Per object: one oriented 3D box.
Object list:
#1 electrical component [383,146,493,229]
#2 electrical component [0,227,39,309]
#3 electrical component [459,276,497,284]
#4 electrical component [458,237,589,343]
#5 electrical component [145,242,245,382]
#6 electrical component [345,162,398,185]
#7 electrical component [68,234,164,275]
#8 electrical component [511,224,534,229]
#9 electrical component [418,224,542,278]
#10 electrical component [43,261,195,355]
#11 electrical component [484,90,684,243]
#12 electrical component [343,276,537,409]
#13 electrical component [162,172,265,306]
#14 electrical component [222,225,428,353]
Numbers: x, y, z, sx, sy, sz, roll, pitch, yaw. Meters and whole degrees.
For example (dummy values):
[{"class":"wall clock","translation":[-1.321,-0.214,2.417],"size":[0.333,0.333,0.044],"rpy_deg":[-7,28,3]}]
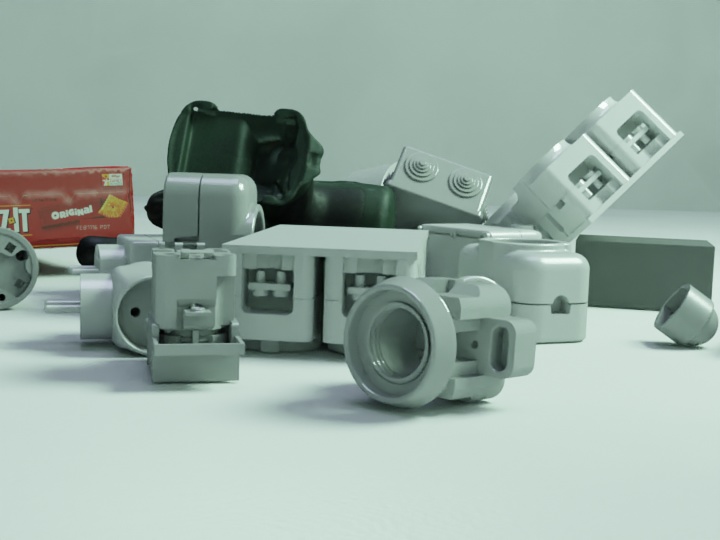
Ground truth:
[{"class":"electrical component","translation":[0.066,-0.058,0.961],"size":[0.100,0.048,0.099],"rpy_deg":[20,-28,4]},{"class":"electrical component","translation":[-0.252,-0.002,0.736],"size":[0.055,0.055,0.047],"rpy_deg":[-1,3,-26]},{"class":"electrical component","translation":[0.064,0.023,0.663],"size":[0.040,0.040,0.046],"rpy_deg":[0,0,-15]},{"class":"electrical component","translation":[0.105,0.010,0.701],"size":[0.054,0.059,0.095],"rpy_deg":[-1,6,-23]},{"class":"electrical component","translation":[-0.083,0.019,0.528],"size":[0.042,0.063,0.081],"rpy_deg":[-1,6,-15]},{"class":"electrical component","translation":[0.017,-0.050,1.059],"size":[0.060,0.108,0.108],"rpy_deg":[-2,3,28]},{"class":"electrical component","translation":[-0.169,0.000,0.771],"size":[0.077,0.047,0.066],"rpy_deg":[0,6,-21]},{"class":"electrical component","translation":[0.125,-0.005,0.841],"size":[0.048,0.062,0.048],"rpy_deg":[2,6,0]},{"class":"electrical component","translation":[0.086,-0.002,0.802],"size":[0.061,0.061,0.096],"rpy_deg":[-2,7,-35]},{"class":"electrical component","translation":[-0.136,0.020,0.601],"size":[0.079,0.043,0.077],"rpy_deg":[0,6,-15]},{"class":"electrical component","translation":[0.170,-0.064,0.877],"size":[0.105,0.060,0.186],"rpy_deg":[-42,-6,-17]},{"class":"electrical component","translation":[0.030,0.031,0.482],"size":[0.078,0.058,0.057],"rpy_deg":[8,6,41]},{"class":"electrical component","translation":[-0.097,-0.017,0.718],"size":[0.059,0.095,0.053],"rpy_deg":[2,6,3]},{"class":"electrical component","translation":[-0.014,0.009,0.667],"size":[0.105,0.060,0.186],"rpy_deg":[2,6,5]}]
